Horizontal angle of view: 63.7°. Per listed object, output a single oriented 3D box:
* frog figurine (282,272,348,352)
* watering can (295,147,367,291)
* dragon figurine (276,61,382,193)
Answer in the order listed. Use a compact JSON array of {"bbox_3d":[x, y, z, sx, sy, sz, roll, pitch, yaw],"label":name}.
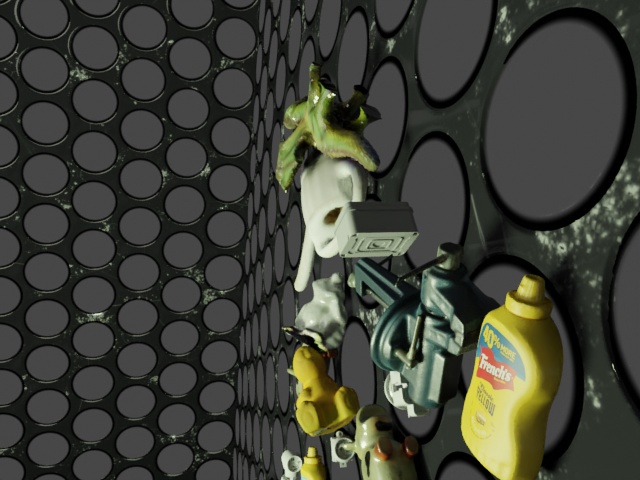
[{"bbox_3d":[0.013,0.152,1.109,0.122,0.162,0.136,40,-27,-14],"label":"frog figurine"},{"bbox_3d":[0.003,-0.055,1.087,0.104,0.230,0.340,9,-39,-24],"label":"watering can"},{"bbox_3d":[-0.005,-0.188,0.998,0.121,0.420,0.238,20,-54,-26],"label":"dragon figurine"}]
